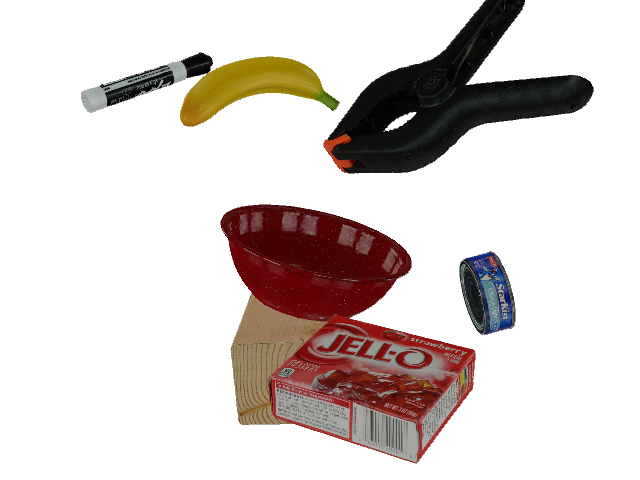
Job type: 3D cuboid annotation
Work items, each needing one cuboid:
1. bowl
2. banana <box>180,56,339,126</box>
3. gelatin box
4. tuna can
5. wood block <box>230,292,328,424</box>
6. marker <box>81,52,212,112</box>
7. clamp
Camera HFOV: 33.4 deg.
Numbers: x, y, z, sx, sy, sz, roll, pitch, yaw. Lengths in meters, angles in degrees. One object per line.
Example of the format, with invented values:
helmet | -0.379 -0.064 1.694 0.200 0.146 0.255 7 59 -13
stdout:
bowl | -0.008 0.023 0.885 0.162 0.055 0.162 12 18 -4
banana | -0.069 -0.156 1.090 0.197 0.070 0.037 -13 -37 -37
gelatin box | 0.028 0.076 0.570 0.089 0.030 0.073 13 30 27
tuna can | 0.178 0.057 1.142 0.033 0.086 0.086 -14 1 -6
wood block | -0.031 0.106 1.128 0.091 0.090 0.206 -2 19 5
marker | -0.145 -0.136 0.908 0.120 0.020 0.020 -24 12 -28
clamp | 0.086 -0.088 0.686 0.039 0.171 0.120 48 7 -41
